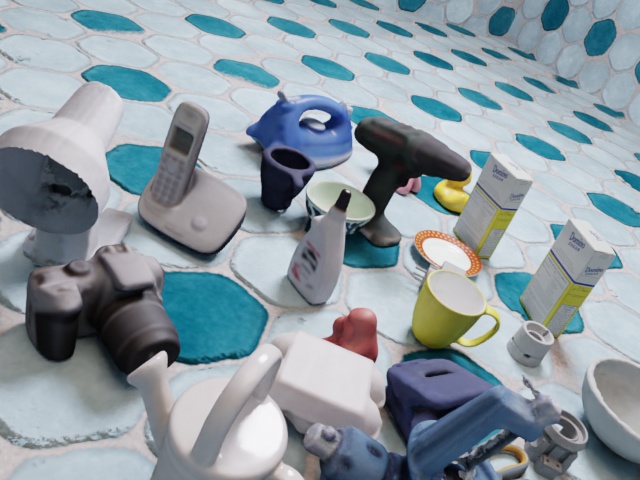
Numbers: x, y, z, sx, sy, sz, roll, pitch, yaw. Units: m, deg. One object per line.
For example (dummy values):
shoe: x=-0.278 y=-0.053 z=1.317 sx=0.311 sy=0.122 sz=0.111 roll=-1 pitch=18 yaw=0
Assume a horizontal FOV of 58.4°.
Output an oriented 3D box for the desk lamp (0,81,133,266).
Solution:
desk lamp: x=-0.287 y=-0.064 z=0.661 sx=0.118 sy=0.213 sz=0.203 roll=17 pitch=33 yaw=-8

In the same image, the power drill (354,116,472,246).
power drill: x=0.131 y=-0.098 z=0.969 sx=0.076 sy=0.208 sz=0.229 roll=-12 pitch=46 yaw=-42

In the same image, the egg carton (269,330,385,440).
egg carton: x=0.000 y=0.166 z=0.634 sx=0.150 sy=0.069 sz=0.107 roll=22 pitch=32 yaw=-1

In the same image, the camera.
camera: x=-0.216 y=0.077 z=0.603 sx=0.144 sy=0.101 sz=0.136 roll=-11 pitch=45 yaw=-41

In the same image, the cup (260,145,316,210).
cup: x=-0.058 y=-0.089 z=0.948 sx=0.092 sy=0.095 sz=0.117 roll=5 pitch=36 yaw=-25

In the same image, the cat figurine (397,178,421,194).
cat figurine: x=0.168 y=-0.175 z=1.189 sx=0.127 sy=0.118 sz=0.067 roll=41 pitch=37 yaw=26

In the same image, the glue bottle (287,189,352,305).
glue bottle: x=0.007 y=0.003 z=0.780 sx=0.037 sy=0.173 sz=0.078 roll=-12 pitch=46 yaw=-42

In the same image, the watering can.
watering can: x=-0.085 y=0.160 z=0.474 sx=0.173 sy=0.194 sz=0.101 roll=19 pitch=32 yaw=-5

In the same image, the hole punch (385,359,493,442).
hole punch: x=0.135 y=0.178 z=0.677 sx=0.109 sy=0.091 sz=0.101 roll=0 pitch=39 yaw=-32

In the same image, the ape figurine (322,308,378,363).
ape figurine: x=0.042 y=0.119 z=0.707 sx=0.076 sy=0.092 sz=0.078 roll=26 pitch=32 yaw=6

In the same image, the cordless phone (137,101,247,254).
cordless phone: x=-0.165 y=-0.085 z=0.792 sx=0.147 sy=0.185 sz=0.094 roll=28 pitch=33 yaw=9

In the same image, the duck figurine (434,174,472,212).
duck figurine: x=0.291 y=-0.116 z=1.207 sx=0.078 sy=0.086 sz=0.104 roll=13 pitch=33 yaw=-15

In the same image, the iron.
iron: x=-0.009 y=-0.228 z=1.137 sx=0.259 sy=0.141 sz=0.118 roll=-10 pitch=44 yaw=-40

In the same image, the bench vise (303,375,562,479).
bench vise: x=0.097 y=0.201 z=0.501 sx=0.208 sy=0.220 sz=0.121 roll=10 pitch=34 yaw=-19

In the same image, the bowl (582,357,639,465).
bowl: x=0.420 y=0.242 z=0.772 sx=0.167 sy=0.075 sz=0.167 roll=16 pitch=33 yaw=-10
